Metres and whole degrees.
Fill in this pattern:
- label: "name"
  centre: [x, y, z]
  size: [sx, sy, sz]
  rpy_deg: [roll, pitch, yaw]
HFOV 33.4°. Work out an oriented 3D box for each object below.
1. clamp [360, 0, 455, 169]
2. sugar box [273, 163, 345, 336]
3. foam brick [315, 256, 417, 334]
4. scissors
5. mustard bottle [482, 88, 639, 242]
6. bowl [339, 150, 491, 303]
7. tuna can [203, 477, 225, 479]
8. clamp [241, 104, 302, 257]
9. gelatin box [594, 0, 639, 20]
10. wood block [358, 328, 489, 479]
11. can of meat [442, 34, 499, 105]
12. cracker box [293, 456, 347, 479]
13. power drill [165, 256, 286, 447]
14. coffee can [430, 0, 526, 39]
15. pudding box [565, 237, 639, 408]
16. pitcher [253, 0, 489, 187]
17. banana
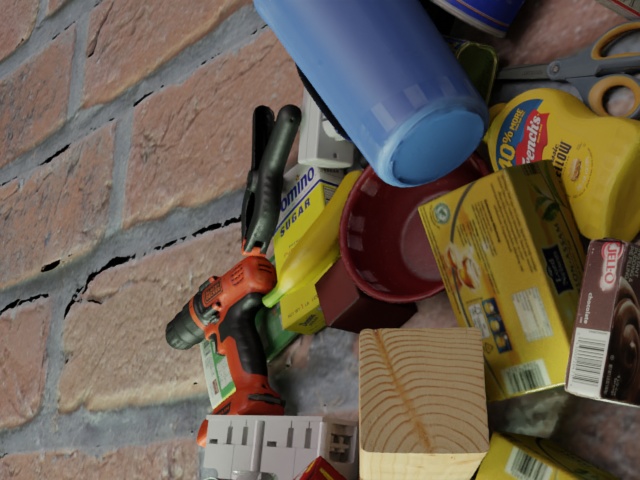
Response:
- label: "clamp"
  centre: [0.074, -0.197, 1.102]
  size: [0.210, 0.036, 0.165]
  rpy_deg: [-57, 40, 28]
- label: "sugar box"
  centre: [-0.008, 0.001, 1.130]
  size: [0.093, 0.048, 0.176]
  rpy_deg: [-38, 51, 40]
- label: "foam brick"
  centre: [0.043, 0.055, 1.016]
  size: [0.051, 0.078, 0.053]
  rpy_deg: [-44, 46, 32]
- label: "scissors"
  centre: [0.211, -0.129, 0.914]
  size: [0.202, 0.016, 0.096]
  rpy_deg: [-16, 66, 51]
- label: "mustard bottle"
  centre: [0.193, -0.073, 0.880]
  size: [0.192, 0.058, 0.096]
  rpy_deg: [38, 121, 52]
- label: "bowl"
  centre: [0.098, -0.013, 0.969]
  size: [0.162, 0.055, 0.162]
  rpy_deg: [-16, 62, 32]
- label: "tuna can"
  centre: [-0.110, 0.303, 1.162]
  size: [0.086, 0.033, 0.086]
  rpy_deg: [-23, 59, 47]
- label: "clamp"
  centre: [-0.061, -0.070, 1.160]
  size: [0.120, 0.039, 0.171]
  rpy_deg: [-130, 53, -72]
- label: "gelatin box"
  centre: [0.240, -0.223, 0.848]
  size: [0.030, 0.089, 0.073]
  rpy_deg: [26, 98, 54]
- label: "wood block"
  centre: [0.075, 0.141, 0.838]
  size: [0.206, 0.090, 0.091]
  rpy_deg: [84, -174, -69]
- label: "can of meat"
  centre: [0.115, -0.143, 1.003]
  size: [0.084, 0.057, 0.102]
  rpy_deg: [28, 112, 51]
- label: "cracker box"
  centre: [-0.013, 0.314, 0.924]
  size: [0.214, 0.164, 0.072]
  rpy_deg: [-48, -1, 32]
- label: "power drill"
  centre: [-0.108, 0.131, 1.176]
  size: [0.185, 0.057, 0.187]
  rpy_deg: [-39, 49, 38]
- label: "coffee can"
  centre: [0.159, -0.268, 0.961]
  size: [0.140, 0.102, 0.103]
  rpy_deg: [-59, 39, 20]
- label: "pudding box"
  centre: [0.225, 0.062, 0.763]
  size: [0.039, 0.089, 0.113]
  rpy_deg: [8, 84, 55]
- label: "pitcher"
  centre: [0.044, -0.159, 0.954]
  size: [0.145, 0.149, 0.243]
  rpy_deg: [-37, 59, 12]
- label: "banana"
  centre: [0.009, -0.015, 1.040]
  size: [0.070, 0.037, 0.197]
  rpy_deg: [-16, 29, 47]
